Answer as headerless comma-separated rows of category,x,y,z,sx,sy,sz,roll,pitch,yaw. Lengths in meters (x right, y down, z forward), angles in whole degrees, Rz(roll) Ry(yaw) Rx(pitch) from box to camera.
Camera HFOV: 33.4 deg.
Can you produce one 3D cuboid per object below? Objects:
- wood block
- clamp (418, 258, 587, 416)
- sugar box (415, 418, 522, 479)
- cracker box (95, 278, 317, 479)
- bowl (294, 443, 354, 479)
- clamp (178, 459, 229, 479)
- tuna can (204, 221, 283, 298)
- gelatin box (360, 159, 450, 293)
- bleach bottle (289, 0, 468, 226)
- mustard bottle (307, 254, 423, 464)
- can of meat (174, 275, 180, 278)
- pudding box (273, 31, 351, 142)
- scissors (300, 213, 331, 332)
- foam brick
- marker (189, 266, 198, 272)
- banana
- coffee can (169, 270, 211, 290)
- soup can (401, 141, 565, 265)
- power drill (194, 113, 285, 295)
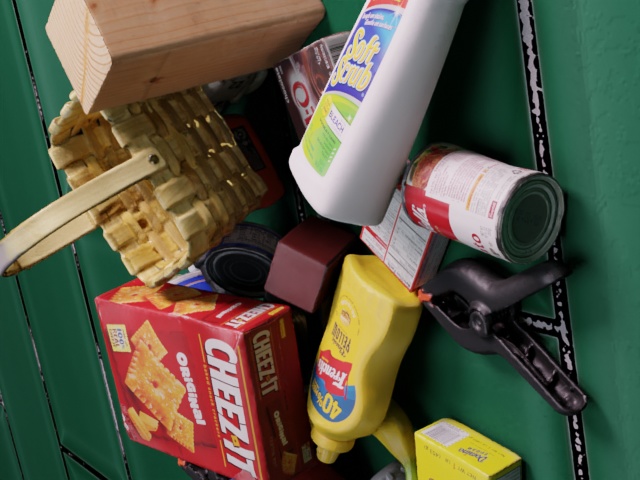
wood block,-0.112,-0.187,0.907,0.090,0.205,0.091,63,148,10
clamp,0.136,0.049,0.810,0.172,0.039,0.120,29,128,48
sugar box,0.130,0.250,0.923,0.093,0.048,0.176,23,124,50
cracker box,-0.113,0.133,1.020,0.214,0.071,0.164,9,115,43
bowl,-0.013,0.241,1.089,0.162,0.055,0.162,41,178,1
clamp,-0.122,0.275,1.336,0.210,0.036,0.164,6,112,54
tuna can,-0.071,0.021,1.063,0.086,0.086,0.033,121,167,-52
gelatin box,0.073,-0.013,0.883,0.073,0.030,0.089,47,142,31
bleach bottle,0.054,-0.139,0.780,0.102,0.068,0.251,-116,42,-54
mustard bottle,0.030,0.115,0.945,0.096,0.058,0.192,46,127,51
can of meat,-0.176,0.104,1.310,0.102,0.057,0.084,59,145,18
pudding box,0.011,-0.113,0.915,0.090,0.039,0.113,-12,96,58
scissors,-0.007,0.001,1.028,0.096,0.016,0.202,13,117,54
foam brick,-0.008,0.021,0.960,0.051,0.078,0.053,26,118,13
marker,-0.148,0.007,1.248,0.020,0.020,0.121,31,131,47
banana,0.037,0.174,1.017,0.198,0.037,0.069,12,80,60
coffee can,-0.130,0.119,1.200,0.140,0.102,0.103,59,147,18
soup can,0.117,-0.028,0.769,0.102,0.068,0.068,25,127,49
power drill,-0.105,-0.035,1.123,0.184,0.057,0.188,60,147,6
